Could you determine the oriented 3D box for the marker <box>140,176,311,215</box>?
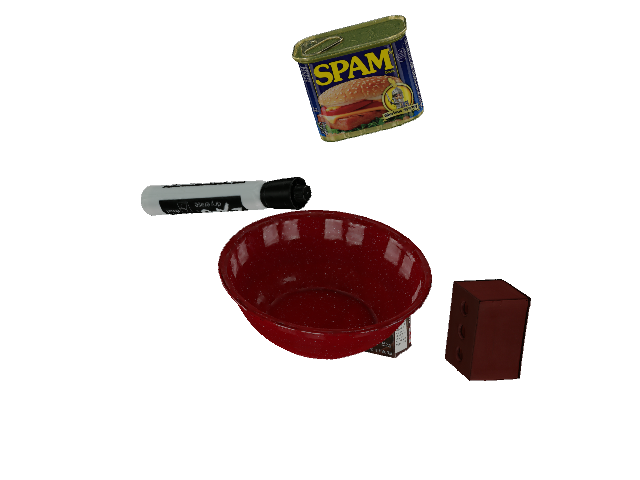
[{"bbox_3d":[-0.057,-0.026,0.637,0.121,0.020,0.020,-1,-1,35],"label":"marker"}]

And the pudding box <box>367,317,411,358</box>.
[{"bbox_3d":[0.042,0.069,1.140,0.114,0.090,0.039,8,19,35],"label":"pudding box"}]

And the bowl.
[{"bbox_3d":[0.003,0.041,0.818,0.162,0.055,0.162,2,34,-2],"label":"bowl"}]

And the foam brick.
[{"bbox_3d":[0.147,0.078,0.943,0.051,0.078,0.053,-3,18,-20],"label":"foam brick"}]

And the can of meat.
[{"bbox_3d":[0.035,-0.142,0.942,0.102,0.084,0.057,-12,28,10],"label":"can of meat"}]
